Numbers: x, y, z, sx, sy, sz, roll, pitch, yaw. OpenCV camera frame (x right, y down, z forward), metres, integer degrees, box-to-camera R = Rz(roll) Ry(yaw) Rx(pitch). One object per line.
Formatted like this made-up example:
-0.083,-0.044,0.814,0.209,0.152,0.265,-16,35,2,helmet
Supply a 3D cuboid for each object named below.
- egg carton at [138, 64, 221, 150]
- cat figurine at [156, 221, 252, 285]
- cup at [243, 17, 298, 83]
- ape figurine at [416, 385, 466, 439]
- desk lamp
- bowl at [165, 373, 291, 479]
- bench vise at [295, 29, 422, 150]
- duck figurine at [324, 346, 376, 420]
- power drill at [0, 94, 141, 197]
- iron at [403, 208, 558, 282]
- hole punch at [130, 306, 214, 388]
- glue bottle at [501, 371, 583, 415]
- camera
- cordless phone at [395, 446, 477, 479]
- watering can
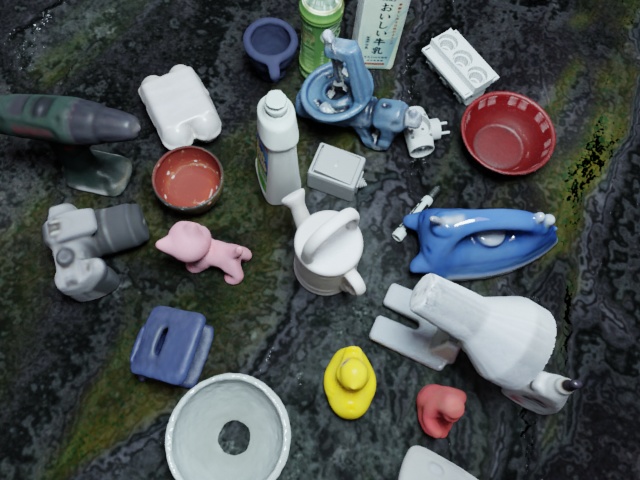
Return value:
-0.233,-0.221,0.963,0.107,0.069,0.150,-26,74,-12,egg carton
-0.172,0.011,0.857,0.127,0.118,0.067,13,70,2,cat figurine
-0.082,-0.308,0.989,0.092,0.095,0.117,-7,71,-6,cup
0.176,0.237,0.808,0.078,0.092,0.076,-27,74,-12,ape figurine
0.186,0.120,0.786,0.203,0.213,0.118,23,71,5,desk lamp
-0.122,0.273,0.788,0.167,0.075,0.167,1,70,-3,bowl
0.064,-0.245,0.908,0.207,0.220,0.121,3,70,-2,bench vise
0.045,0.201,0.817,0.077,0.086,0.104,3,70,-2,duck figurine
-0.356,-0.145,0.855,0.229,0.208,0.075,11,70,1,power drill
0.266,-0.014,0.877,0.258,0.141,0.118,-4,70,-5,iron
-0.215,0.153,0.817,0.101,0.091,0.109,15,70,3,hole punch
0.312,0.205,0.784,0.078,0.173,0.037,25,71,6,glue bottle
-0.330,0.002,0.860,0.137,0.101,0.143,-16,72,-9,camera
0.172,0.330,0.724,0.147,0.185,0.094,28,71,7,cordless phone
0.006,0.004,0.828,0.172,0.194,0.101,31,71,8,watering can
